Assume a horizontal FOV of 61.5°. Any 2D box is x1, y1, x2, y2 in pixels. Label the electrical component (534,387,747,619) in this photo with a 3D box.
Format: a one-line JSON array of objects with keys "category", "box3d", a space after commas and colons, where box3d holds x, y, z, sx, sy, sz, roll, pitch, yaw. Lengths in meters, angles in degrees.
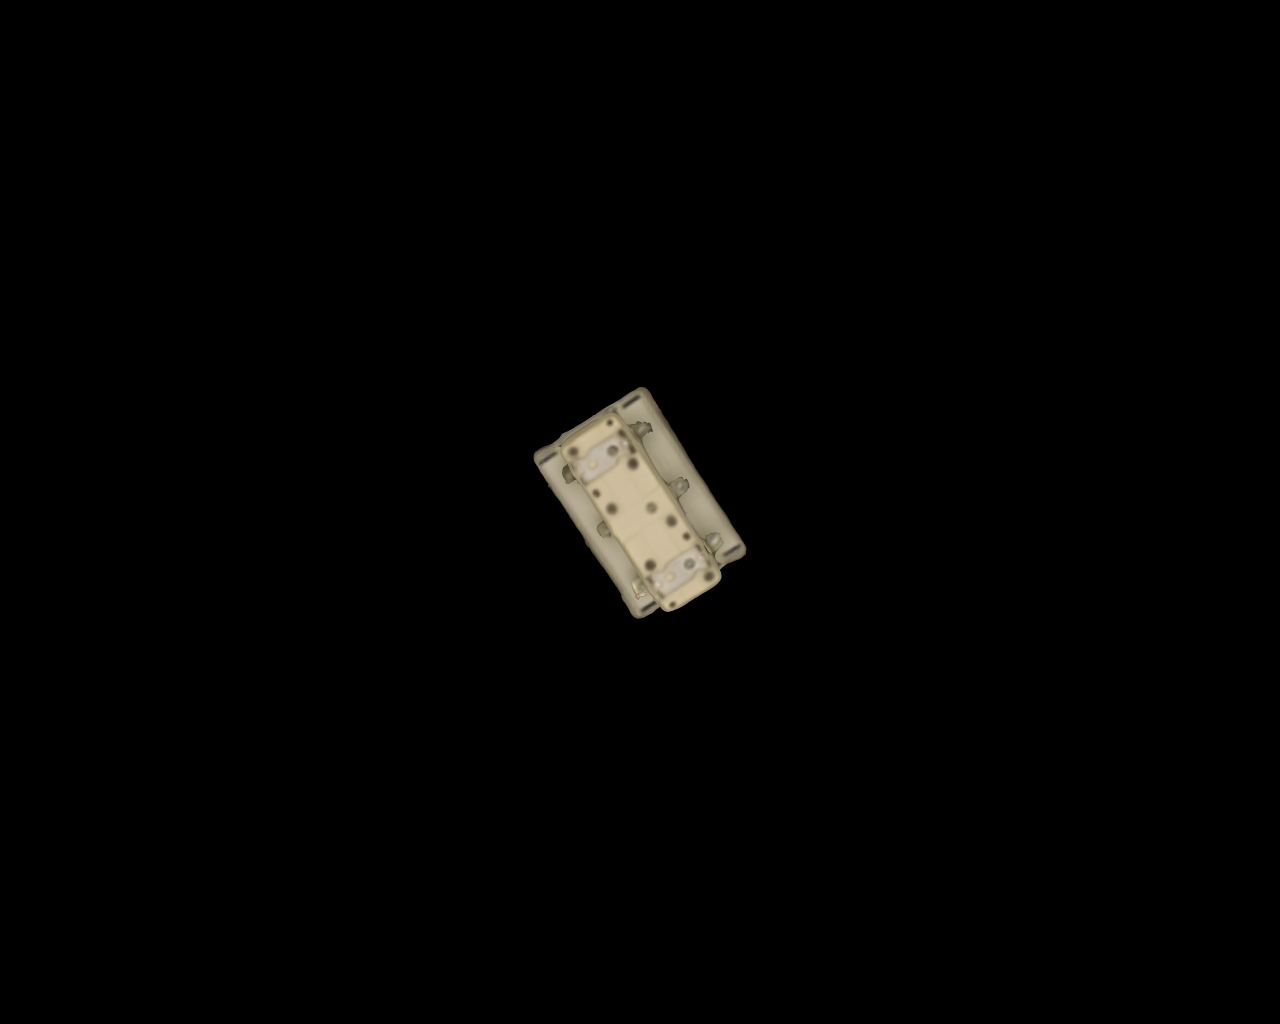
[{"category": "electrical component", "box3d": [0.001, -0.003, 0.650, 0.079, 0.121, 0.063, -31, 8, 5]}]
